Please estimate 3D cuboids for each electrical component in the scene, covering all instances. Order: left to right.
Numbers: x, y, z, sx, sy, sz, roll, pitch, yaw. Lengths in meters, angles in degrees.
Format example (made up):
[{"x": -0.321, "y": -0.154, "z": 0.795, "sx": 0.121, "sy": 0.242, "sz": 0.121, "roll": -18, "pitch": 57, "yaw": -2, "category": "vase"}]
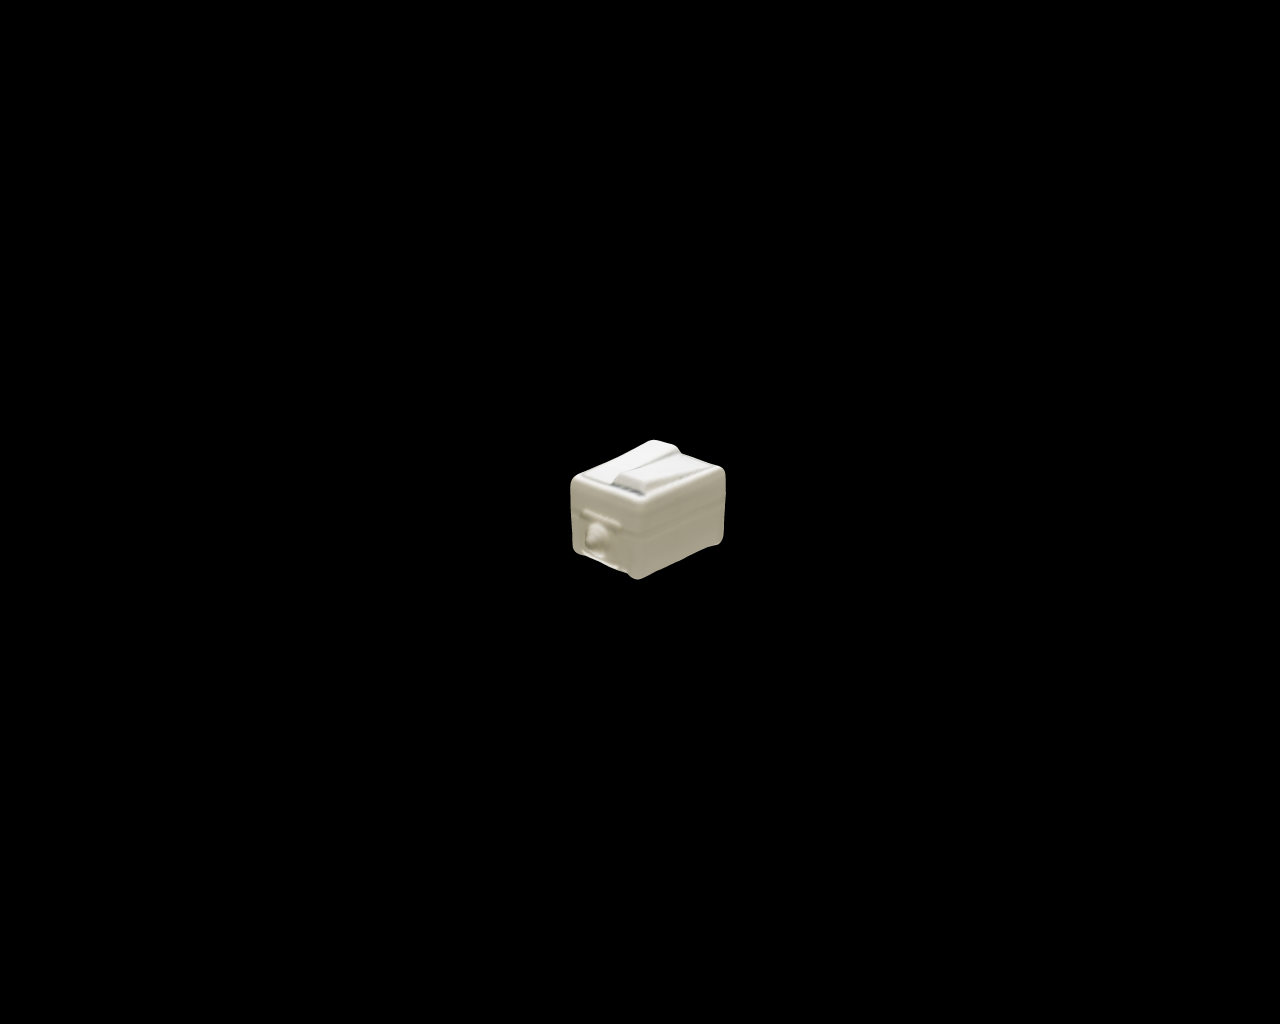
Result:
[{"x": 0.001, "y": -0.003, "z": 0.650, "sx": 0.062, "sy": 0.061, "sz": 0.096, "roll": 22, "pitch": 32, "yaw": 40, "category": "electrical component"}]
